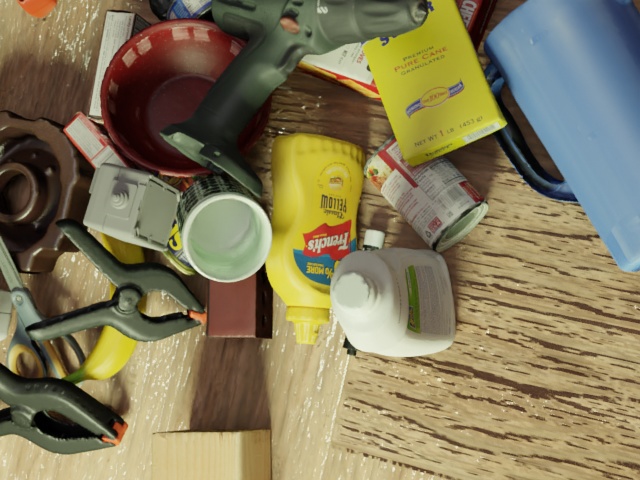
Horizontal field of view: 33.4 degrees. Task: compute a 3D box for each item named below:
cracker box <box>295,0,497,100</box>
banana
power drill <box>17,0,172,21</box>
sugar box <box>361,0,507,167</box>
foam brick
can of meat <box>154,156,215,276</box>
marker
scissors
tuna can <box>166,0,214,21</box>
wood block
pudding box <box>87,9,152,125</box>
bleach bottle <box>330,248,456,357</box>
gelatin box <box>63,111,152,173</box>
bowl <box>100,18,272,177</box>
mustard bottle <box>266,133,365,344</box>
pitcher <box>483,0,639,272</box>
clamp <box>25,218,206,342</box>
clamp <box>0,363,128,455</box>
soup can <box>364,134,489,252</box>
[{"bbox_3d":[0.052,-0.226,1.022,0.214,0.072,0.164,22,91,18],"label":"cracker box"},{"bbox_3d":[-0.205,0.057,1.065,0.037,0.069,0.198,17,97,53],"label":"banana"},{"bbox_3d":[-0.231,-0.297,1.129,0.188,0.057,0.184,-13,75,12],"label":"power drill"},{"bbox_3d":[0.089,-0.164,0.943,0.093,0.048,0.176,-23,80,13],"label":"sugar box"},{"bbox_3d":[-0.077,0.057,1.034,0.051,0.053,0.078,-2,83,17],"label":"foam brick"},{"bbox_3d":[-0.131,-0.029,1.061,0.084,0.057,0.102,-44,72,5],"label":"can of meat"},{"bbox_3d":[0.041,0.050,1.015,0.020,0.020,0.121,10,86,18],"label":"marker"},{"bbox_3d":[-0.314,0.074,1.091,0.096,0.016,0.202,-34,95,22],"label":"scissors"},{"bbox_3d":[-0.108,-0.228,1.065,0.086,0.086,0.034,-35,76,10],"label":"tuna can"},{"bbox_3d":[-0.100,0.281,0.991,0.091,0.090,0.206,-3,81,16],"label":"wood block"},{"bbox_3d":[-0.192,-0.166,1.080,0.039,0.090,0.113,6,85,17],"label":"pudding box"},{"bbox_3d":[0.058,0.045,0.888,0.068,0.250,0.102,-11,79,15],"label":"bleach bottle"},{"bbox_3d":[-0.210,-0.085,1.084,0.030,0.073,0.089,-44,72,6],"label":"gelatin box"},{"bbox_3d":[-0.126,-0.129,1.024,0.162,0.055,0.162,0,75,-2],"label":"bowl"},{"bbox_3d":[-0.006,0.001,0.997,0.058,0.096,0.191,-1,82,46],"label":"mustard bottle"},{"bbox_3d":[0.245,-0.095,0.923,0.145,0.149,0.243,-25,79,-3],"label":"pitcher"},{"bbox_3d":[-0.191,0.044,1.029,0.171,0.039,0.120,6,106,-21],"label":"clamp"},{"bbox_3d":[-0.298,0.175,1.073,0.210,0.036,0.165,19,129,1],"label":"clamp"},{"bbox_3d":[0.098,-0.047,0.984,0.068,0.068,0.102,-43,73,8],"label":"soup can"}]
